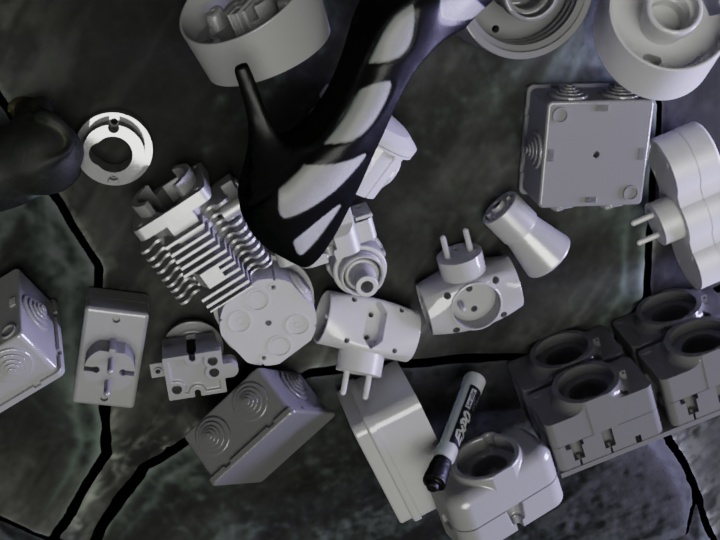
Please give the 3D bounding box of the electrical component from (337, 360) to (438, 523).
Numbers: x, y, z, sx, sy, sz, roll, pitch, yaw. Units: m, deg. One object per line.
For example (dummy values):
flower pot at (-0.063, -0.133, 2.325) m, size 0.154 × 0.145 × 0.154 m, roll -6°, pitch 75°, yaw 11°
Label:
electrical component at (0.032, 0.142, 0.890) m, size 0.057 × 0.078 × 0.113 m, roll -26°, pitch 116°, yaw -2°

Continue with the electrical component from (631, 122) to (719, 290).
electrical component at (0.254, -0.044, 0.863) m, size 0.074 × 0.052 × 0.138 m, roll -23°, pitch 117°, yaw 0°

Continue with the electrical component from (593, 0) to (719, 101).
electrical component at (0.220, -0.178, 0.781) m, size 0.099 × 0.064 × 0.099 m, roll 0°, pitch 81°, yaw -2°

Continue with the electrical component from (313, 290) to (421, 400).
electrical component at (0.002, 0.063, 0.857) m, size 0.077 × 0.043 × 0.079 m, roll 13°, pitch 80°, yaw -16°

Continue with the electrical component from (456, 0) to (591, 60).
electrical component at (0.112, -0.201, 0.761) m, size 0.108 × 0.060 × 0.108 m, roll -4°, pitch 115°, yaw -9°

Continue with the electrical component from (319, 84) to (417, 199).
electrical component at (-0.003, -0.093, 0.777) m, size 0.080 × 0.080 × 0.051 m, roll 30°, pitch 109°, yaw -21°

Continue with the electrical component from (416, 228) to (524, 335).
electrical component at (0.083, 0.005, 0.857) m, size 0.077 × 0.044 × 0.079 m, roll -18°, pitch 116°, yaw -3°

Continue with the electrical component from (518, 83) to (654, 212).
electrical component at (0.174, -0.095, 0.827) m, size 0.100 × 0.048 × 0.099 m, roll -3°, pitch 113°, yaw -9°

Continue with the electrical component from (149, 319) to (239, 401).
electrical component at (-0.130, 0.069, 0.838) m, size 0.066 × 0.055 × 0.048 m, roll -8°, pitch 115°, yaw -7°

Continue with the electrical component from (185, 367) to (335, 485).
electrical component at (-0.080, 0.123, 0.853) m, size 0.100 × 0.100 × 0.048 m, roll -43°, pitch 70°, yaw 9°

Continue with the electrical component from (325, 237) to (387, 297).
electrical component at (0.000, 0.000, 0.828) m, size 0.048 × 0.062 × 0.048 m, roll -4°, pitch 115°, yaw -9°

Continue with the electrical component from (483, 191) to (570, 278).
electrical component at (0.129, -0.031, 0.852) m, size 0.044 × 0.044 × 0.065 m, roll -44°, pitch 109°, yaw 10°

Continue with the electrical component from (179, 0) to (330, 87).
electrical component at (-0.070, -0.169, 0.722) m, size 0.099 × 0.099 × 0.064 m, roll -23°, pitch 122°, yaw 0°

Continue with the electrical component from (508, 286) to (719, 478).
electrical component at (0.228, 0.084, 0.886) m, size 0.186 × 0.105 × 0.060 m, roll -22°, pitch 116°, yaw -1°

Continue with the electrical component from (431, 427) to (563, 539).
electrical component at (0.107, 0.170, 0.852) m, size 0.095 × 0.054 × 0.059 m, roll -27°, pitch 116°, yaw -15°

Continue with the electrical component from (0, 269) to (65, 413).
electrical component at (-0.268, 0.056, 0.783) m, size 0.100 × 0.099 × 0.048 m, roll -31°, pitch 129°, yaw 4°

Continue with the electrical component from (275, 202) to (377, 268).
electrical component at (-0.032, -0.042, 0.807) m, size 0.078 × 0.058 × 0.057 m, roll -18°, pitch 119°, yaw -4°

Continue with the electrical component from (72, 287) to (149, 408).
electrical component at (-0.189, 0.068, 0.815) m, size 0.047 × 0.075 × 0.083 m, roll 8°, pitch 112°, yaw -14°

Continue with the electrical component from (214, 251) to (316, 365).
electrical component at (-0.073, 0.030, 0.834) m, size 0.080 × 0.051 × 0.080 m, roll -4°, pitch 114°, yaw -9°
